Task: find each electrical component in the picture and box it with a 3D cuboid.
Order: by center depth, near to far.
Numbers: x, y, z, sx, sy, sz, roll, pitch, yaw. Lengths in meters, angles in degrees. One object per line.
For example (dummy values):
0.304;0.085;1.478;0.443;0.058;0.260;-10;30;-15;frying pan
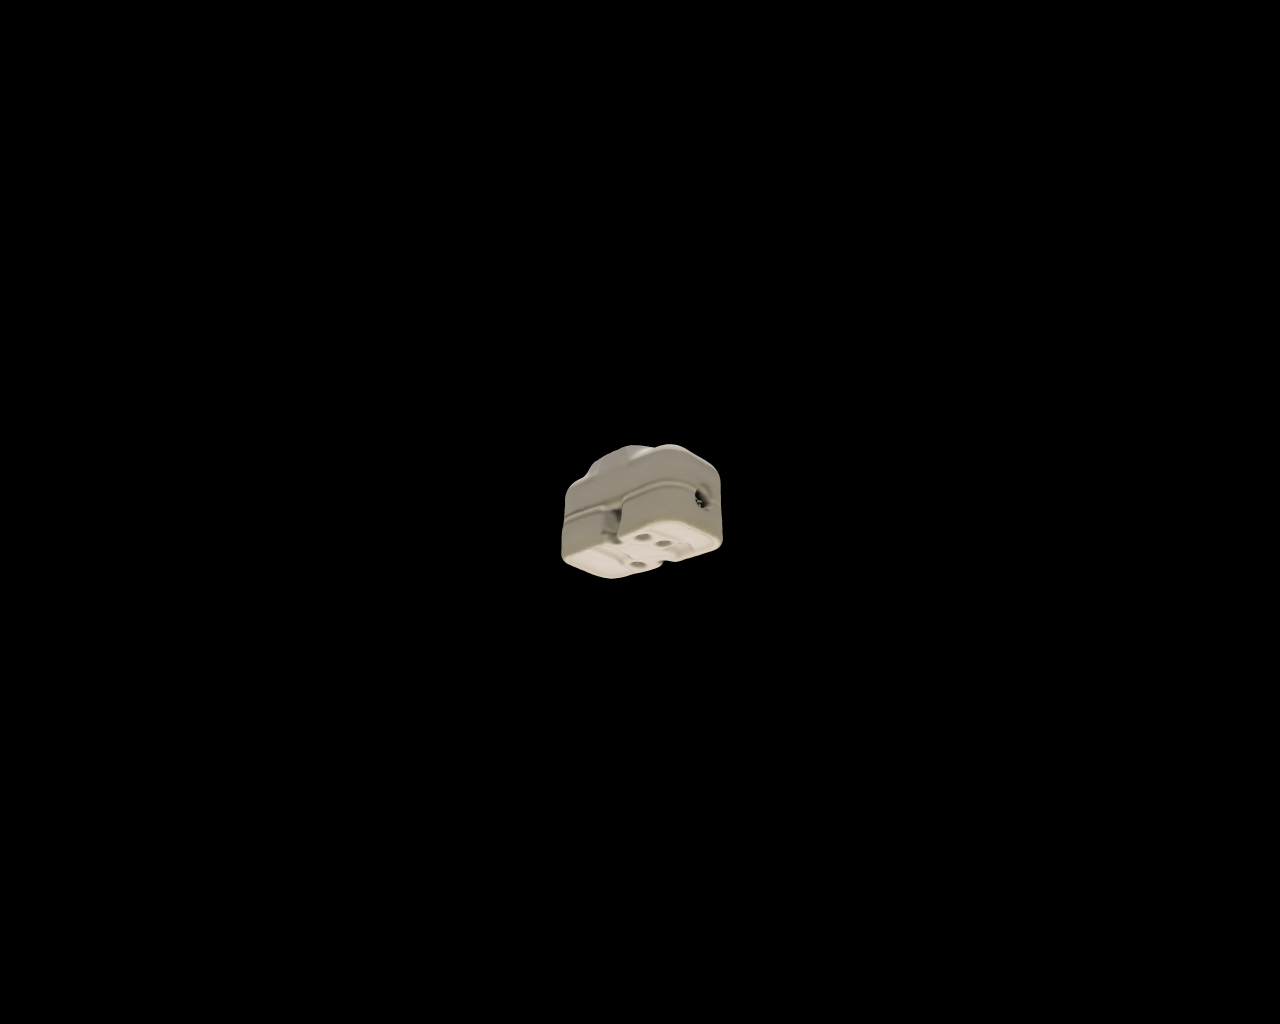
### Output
0.001;-0.003;0.650;0.095;0.059;0.053;-20;-32;36;electrical component
